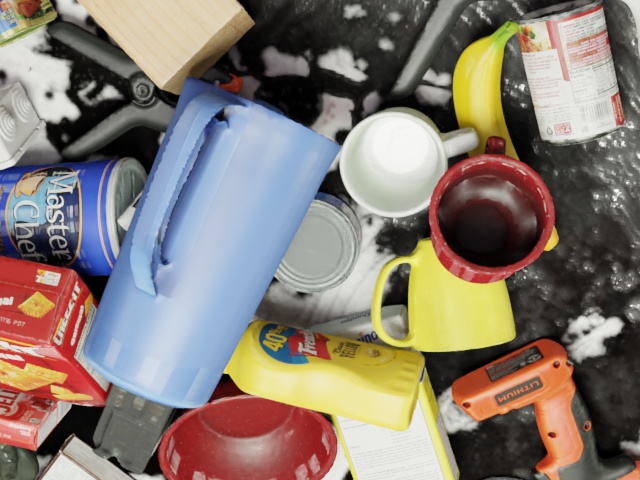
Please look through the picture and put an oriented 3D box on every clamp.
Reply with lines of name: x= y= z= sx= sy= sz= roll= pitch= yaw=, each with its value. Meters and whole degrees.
clamp: x=-0.155 y=-0.121 z=0.923 sx=0.171 sy=0.039 sz=0.120 roll=8 pitch=112 yaw=7
clamp: x=0.112 y=-0.214 z=0.846 sx=0.210 sy=0.036 sz=0.164 roll=-17 pitch=104 yaw=15

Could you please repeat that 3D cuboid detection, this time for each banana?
banana: x=0.146 y=-0.081 z=0.870 sx=0.037 sy=0.070 sz=0.198 roll=-29 pitch=116 yaw=-24

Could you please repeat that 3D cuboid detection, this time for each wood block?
wood block: x=-0.157 y=-0.222 z=0.847 sx=0.090 sy=0.091 sz=0.206 roll=-43 pitch=91 yaw=5

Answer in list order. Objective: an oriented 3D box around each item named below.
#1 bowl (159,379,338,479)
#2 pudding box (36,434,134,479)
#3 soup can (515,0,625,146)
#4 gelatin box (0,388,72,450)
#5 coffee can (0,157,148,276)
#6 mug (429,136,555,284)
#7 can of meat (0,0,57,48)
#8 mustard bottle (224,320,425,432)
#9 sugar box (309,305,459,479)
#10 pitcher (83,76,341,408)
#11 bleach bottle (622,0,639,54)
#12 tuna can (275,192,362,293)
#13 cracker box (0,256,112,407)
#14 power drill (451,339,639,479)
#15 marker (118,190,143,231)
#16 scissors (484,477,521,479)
bowl: x=-0.066 y=0.175 z=0.974 sx=0.162 sy=0.055 sz=0.162 roll=-4 pitch=132 yaw=-4
pudding box: x=-0.230 y=0.262 z=1.059 sx=0.113 sy=0.039 sz=0.090 roll=37 pitch=110 yaw=-5
soup can: x=0.197 y=-0.133 z=0.840 sx=0.068 sy=0.068 sz=0.102 roll=-12 pitch=105 yaw=14
gelatin box: x=-0.284 y=0.159 z=1.008 sx=0.073 sy=0.089 sz=0.030 roll=12 pitch=110 yaw=6
coffee can: x=-0.227 y=-0.017 z=0.935 sx=0.140 sy=0.102 sz=0.103 roll=-3 pitch=107 yaw=11
mug: x=0.130 y=-0.023 z=0.831 sx=0.093 sy=0.081 sz=0.117 roll=4 pitch=78 yaw=3
can of meat: x=-0.271 y=-0.206 z=0.885 sx=0.057 sy=0.102 sz=0.084 roll=-24 pitch=104 yaw=16
mustard bottle: x=-0.012 y=0.107 z=0.894 sx=0.192 sy=0.096 sz=0.058 roll=11 pitch=108 yaw=9
sugar box: x=0.058 y=0.152 z=0.969 sx=0.093 sy=0.048 sz=0.176 roll=-15 pitch=100 yaw=14
pitcher: x=-0.095 y=0.002 z=0.829 sx=0.149 sy=0.145 sz=0.243 roll=24 pitch=91 yaw=-27
bleach bottle: x=0.294 y=-0.134 z=0.827 sx=0.103 sy=0.068 sz=0.251 roll=-32 pitch=97 yaw=18
tuna can: x=-0.006 y=0.001 z=0.938 sx=0.086 sy=0.033 sz=0.086 roll=3 pitch=108 yaw=9
cracker box: x=-0.270 y=0.077 z=0.921 sx=0.164 sy=0.214 sz=0.072 roll=10 pitch=69 yaw=7
power drill: x=0.188 y=0.196 z=0.941 sx=0.184 sy=0.057 sz=0.187 roll=-28 pitch=103 yaw=3
marker: x=-0.124 y=-0.056 z=0.889 sx=0.020 sy=0.020 sz=0.121 roll=37 pitch=71 yaw=-3
scissors: x=0.110 y=0.272 z=1.012 sx=0.202 sy=0.016 sz=0.096 roll=-14 pitch=104 yaw=14
